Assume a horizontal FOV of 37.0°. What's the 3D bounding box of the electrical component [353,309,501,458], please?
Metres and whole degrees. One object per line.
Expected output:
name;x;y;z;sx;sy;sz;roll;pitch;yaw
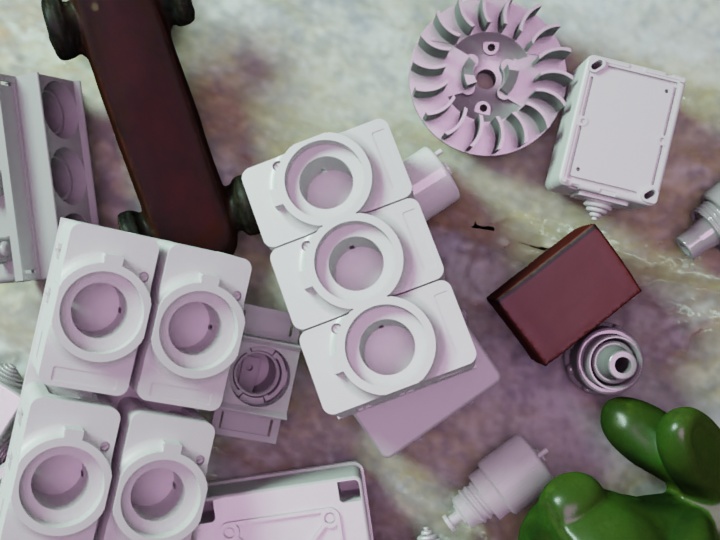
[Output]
electrical component;0.026;0.055;0.676;0.100;0.048;0.099;-35;90;-1

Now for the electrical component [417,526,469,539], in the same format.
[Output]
electrical component;0.048;0.208;0.673;0.062;0.061;0.096;-8;83;-3

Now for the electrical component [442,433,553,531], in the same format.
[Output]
electrical component;0.087;0.138;0.681;0.078;0.040;0.040;-36;90;-1

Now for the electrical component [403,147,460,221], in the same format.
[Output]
electrical component;0.027;-0.045;0.681;0.078;0.040;0.040;-34;90;-1

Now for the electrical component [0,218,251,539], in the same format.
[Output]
electrical component;-0.136;0.073;0.619;0.105;0.060;0.186;13;90;-22

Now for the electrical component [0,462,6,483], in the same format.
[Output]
electrical component;-0.203;0.135;0.668;0.045;0.055;0.045;0;90;-1

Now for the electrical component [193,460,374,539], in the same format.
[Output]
electrical component;-0.044;0.183;0.670;0.109;0.056;0.108;-8;90;-1

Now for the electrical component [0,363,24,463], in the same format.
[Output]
electrical component;-0.262;0.091;0.671;0.100;0.048;0.099;33;89;-1

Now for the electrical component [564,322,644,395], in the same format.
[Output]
electrical component;0.156;0.057;0.672;0.048;0.062;0.048;0;90;-1

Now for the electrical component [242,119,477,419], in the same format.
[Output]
electrical component;0.000;0.000;0.623;0.089;0.061;0.150;-21;79;2

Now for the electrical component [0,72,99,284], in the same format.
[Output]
electrical component;-0.204;-0.054;0.665;0.063;0.079;0.121;-8;90;21

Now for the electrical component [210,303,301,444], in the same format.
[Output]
electrical component;-0.067;0.062;0.667;0.042;0.064;0.081;13;90;-16

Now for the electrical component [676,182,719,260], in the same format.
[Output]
electrical component;0.231;-0.031;0.684;0.062;0.043;0.043;-36;90;0

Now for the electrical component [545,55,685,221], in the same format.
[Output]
electrical component;0.156;-0.077;0.674;0.062;0.061;0.096;14;89;-1
